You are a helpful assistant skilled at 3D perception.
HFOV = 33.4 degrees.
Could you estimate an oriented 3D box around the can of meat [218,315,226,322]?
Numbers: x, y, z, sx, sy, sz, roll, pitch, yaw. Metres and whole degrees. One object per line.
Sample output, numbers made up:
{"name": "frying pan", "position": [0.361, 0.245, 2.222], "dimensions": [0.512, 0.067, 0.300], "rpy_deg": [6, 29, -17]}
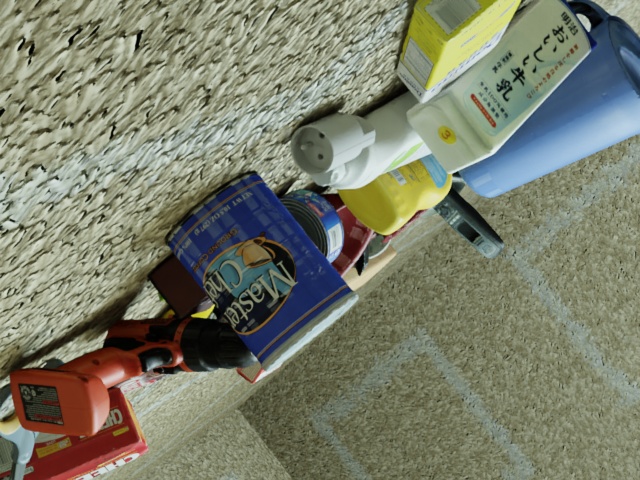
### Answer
{"name": "can of meat", "position": [-0.077, 0.087, 1.274], "dimensions": [0.084, 0.057, 0.102], "rpy_deg": [-56, 166, 13]}

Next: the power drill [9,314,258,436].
{"name": "power drill", "position": [-0.165, 0.116, 0.957], "dimensions": [0.185, 0.057, 0.187], "rpy_deg": [-4, -170, 35]}

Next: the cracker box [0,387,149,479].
{"name": "cracker box", "position": [-0.280, 0.234, 1.187], "dimensions": [0.164, 0.072, 0.214], "rpy_deg": [-21, 169, -11]}

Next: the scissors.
{"name": "scissors", "position": [-0.295, 0.200, 1.014], "dimensions": [0.096, 0.016, 0.202], "rpy_deg": [-2, 123, -60]}

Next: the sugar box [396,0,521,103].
{"name": "sugar box", "position": [0.115, -0.175, 0.873], "dimensions": [0.093, 0.048, 0.176], "rpy_deg": [-39, 172, -4]}

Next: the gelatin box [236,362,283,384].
{"name": "gelatin box", "position": [-0.053, 0.119, 1.249], "dimensions": [0.089, 0.030, 0.073], "rpy_deg": [-57, 167, 23]}

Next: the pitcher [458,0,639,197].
{"name": "pitcher", "position": [0.266, -0.155, 1.242], "dimensions": [0.243, 0.149, 0.144], "rpy_deg": [-28, 138, 34]}

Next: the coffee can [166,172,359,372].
{"name": "coffee can", "position": [-0.049, 0.027, 0.917], "dimensions": [0.102, 0.140, 0.103], "rpy_deg": [-38, 173, -6]}

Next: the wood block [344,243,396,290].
{"name": "wood block", "position": [0.011, 0.037, 1.496], "dimensions": [0.090, 0.091, 0.205], "rpy_deg": [-44, 171, 32]}

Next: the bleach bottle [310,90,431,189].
{"name": "bleach bottle", "position": [0.083, -0.110, 1.058], "dimensions": [0.250, 0.068, 0.103], "rpy_deg": [-29, 167, -44]}

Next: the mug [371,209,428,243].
{"name": "mug", "position": [0.080, -0.048, 1.344], "dimensions": [0.117, 0.081, 0.093], "rpy_deg": [-40, 173, 5]}

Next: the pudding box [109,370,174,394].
{"name": "pudding box", "position": [-0.206, 0.141, 1.183], "dimensions": [0.090, 0.039, 0.114], "rpy_deg": [-22, 166, -16]}

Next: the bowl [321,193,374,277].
{"name": "bowl", "position": [-0.008, 0.001, 1.215], "dimensions": [0.162, 0.055, 0.162], "rpy_deg": [-37, 154, -22]}

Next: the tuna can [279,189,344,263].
{"name": "tuna can", "position": [-0.019, -0.008, 1.083], "dimensions": [0.033, 0.086, 0.086], "rpy_deg": [-34, 171, -48]}

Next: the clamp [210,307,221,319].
{"name": "clamp", "position": [-0.118, 0.079, 1.315], "dimensions": [0.164, 0.036, 0.210], "rpy_deg": [-48, 169, -1]}

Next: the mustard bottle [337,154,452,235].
{"name": "mustard bottle", "position": [0.096, -0.076, 1.195], "dimensions": [0.191, 0.096, 0.058], "rpy_deg": [-31, 166, -52]}

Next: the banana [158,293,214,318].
{"name": "banana", "position": [-0.144, 0.067, 1.142], "dimensions": [0.069, 0.037, 0.198], "rpy_deg": [-12, 163, -13]}

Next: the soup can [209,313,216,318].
{"name": "soup can", "position": [-0.108, 0.115, 1.472], "dimensions": [0.068, 0.068, 0.102], "rpy_deg": [-40, 172, 11]}

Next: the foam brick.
{"name": "foam brick", "position": [-0.115, 0.036, 1.000], "dimensions": [0.053, 0.051, 0.078], "rpy_deg": [-40, 173, 13]}
